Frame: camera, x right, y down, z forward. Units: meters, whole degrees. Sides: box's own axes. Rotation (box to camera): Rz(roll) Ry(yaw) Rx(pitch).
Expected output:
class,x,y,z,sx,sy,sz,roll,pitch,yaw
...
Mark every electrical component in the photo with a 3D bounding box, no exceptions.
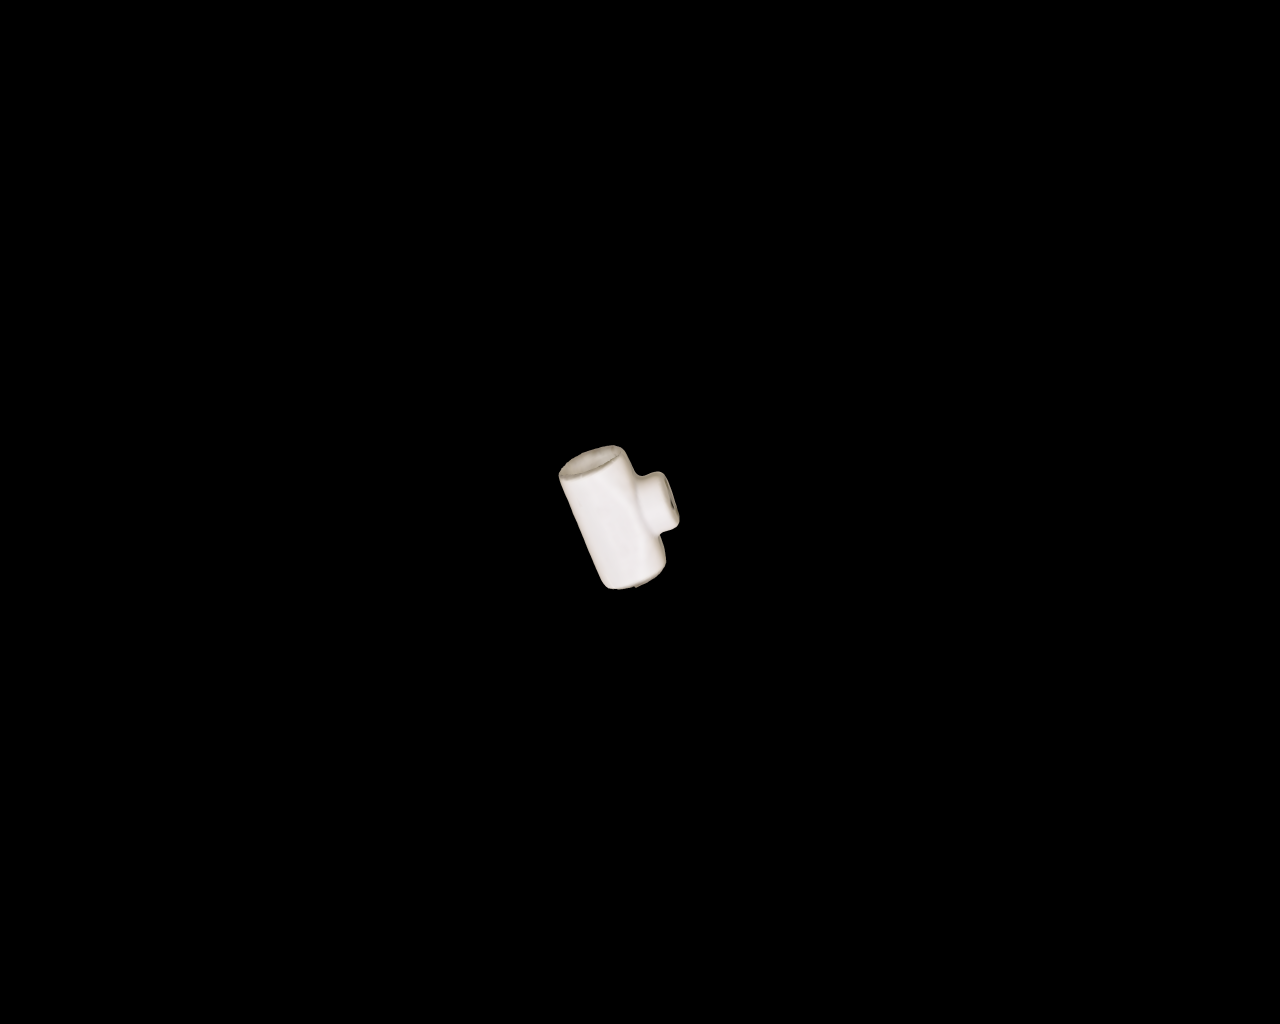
class,x,y,z,sx,sy,sz,roll,pitch,yaw
electrical component,0.001,-0.003,0.650,0.079,0.077,0.044,-19,20,7
